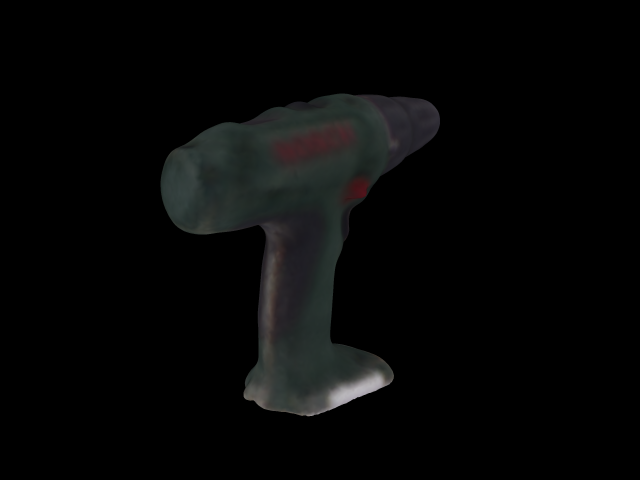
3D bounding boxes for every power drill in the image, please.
[{"bbox_3d":[0.004,0.001,0.400,0.230,0.208,0.075,-8,11,-43],"label":"power drill"}]
